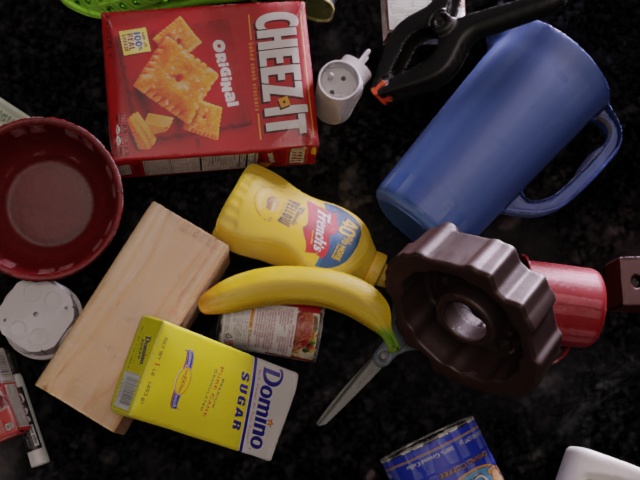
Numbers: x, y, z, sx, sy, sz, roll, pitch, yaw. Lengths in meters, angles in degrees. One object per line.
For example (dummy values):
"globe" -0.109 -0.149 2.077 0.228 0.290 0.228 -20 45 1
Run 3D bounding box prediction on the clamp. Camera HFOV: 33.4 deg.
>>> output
"clamp" 0.140 -0.215 1.090 0.210 0.036 0.165 -50 51 4

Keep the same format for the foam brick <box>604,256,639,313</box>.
"foam brick" 0.342 0.047 1.108 0.078 0.051 0.053 -1 78 -4

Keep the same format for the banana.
"banana" -0.015 0.056 1.024 0.198 0.037 0.069 11 50 1

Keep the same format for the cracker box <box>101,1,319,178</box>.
"cracker box" -0.114 -0.158 1.113 0.213 0.072 0.164 -5 79 -5

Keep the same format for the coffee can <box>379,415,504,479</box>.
"coffee can" 0.133 0.254 1.024 0.102 0.103 0.140 -24 80 -9

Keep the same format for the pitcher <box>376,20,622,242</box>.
"pitcher" 0.180 -0.092 1.091 0.242 0.145 0.149 -48 40 -8

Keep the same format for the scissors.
"scissors" 0.085 0.123 1.094 0.096 0.016 0.201 28 78 2

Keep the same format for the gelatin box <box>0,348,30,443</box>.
"gelatin box" -0.332 0.159 1.042 0.073 0.030 0.089 -24 79 11

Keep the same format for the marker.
"marker" -0.295 0.165 1.059 0.020 0.020 0.121 -19 80 -8

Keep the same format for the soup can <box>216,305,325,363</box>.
"soup can" -0.049 0.082 1.068 0.102 0.068 0.068 9 77 -1

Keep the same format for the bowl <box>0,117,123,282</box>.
"bowl" -0.274 -0.039 1.062 0.162 0.055 0.162 0 87 -3

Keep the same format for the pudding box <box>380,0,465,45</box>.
"pudding box" 0.112 -0.272 1.169 0.090 0.039 0.113 -1 76 -3

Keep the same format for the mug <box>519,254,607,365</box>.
"mug" 0.235 0.076 1.083 0.081 0.093 0.117 7 108 -7

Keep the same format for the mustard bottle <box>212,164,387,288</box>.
"mustard bottle" -0.007 0.001 1.088 0.191 0.058 0.096 27 52 -1

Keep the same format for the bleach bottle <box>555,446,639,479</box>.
"bleach bottle" 0.251 0.335 1.037 0.102 0.068 0.251 20 80 0

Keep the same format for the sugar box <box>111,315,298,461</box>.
"sugar box" -0.105 0.143 1.010 0.176 0.048 0.093 26 79 -37

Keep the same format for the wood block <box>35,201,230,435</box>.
"wood block" -0.179 0.078 1.048 0.090 0.091 0.206 31 78 2

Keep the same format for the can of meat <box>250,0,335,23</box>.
"can of meat" -0.023 -0.295 1.156 0.102 0.057 0.084 16 76 0
